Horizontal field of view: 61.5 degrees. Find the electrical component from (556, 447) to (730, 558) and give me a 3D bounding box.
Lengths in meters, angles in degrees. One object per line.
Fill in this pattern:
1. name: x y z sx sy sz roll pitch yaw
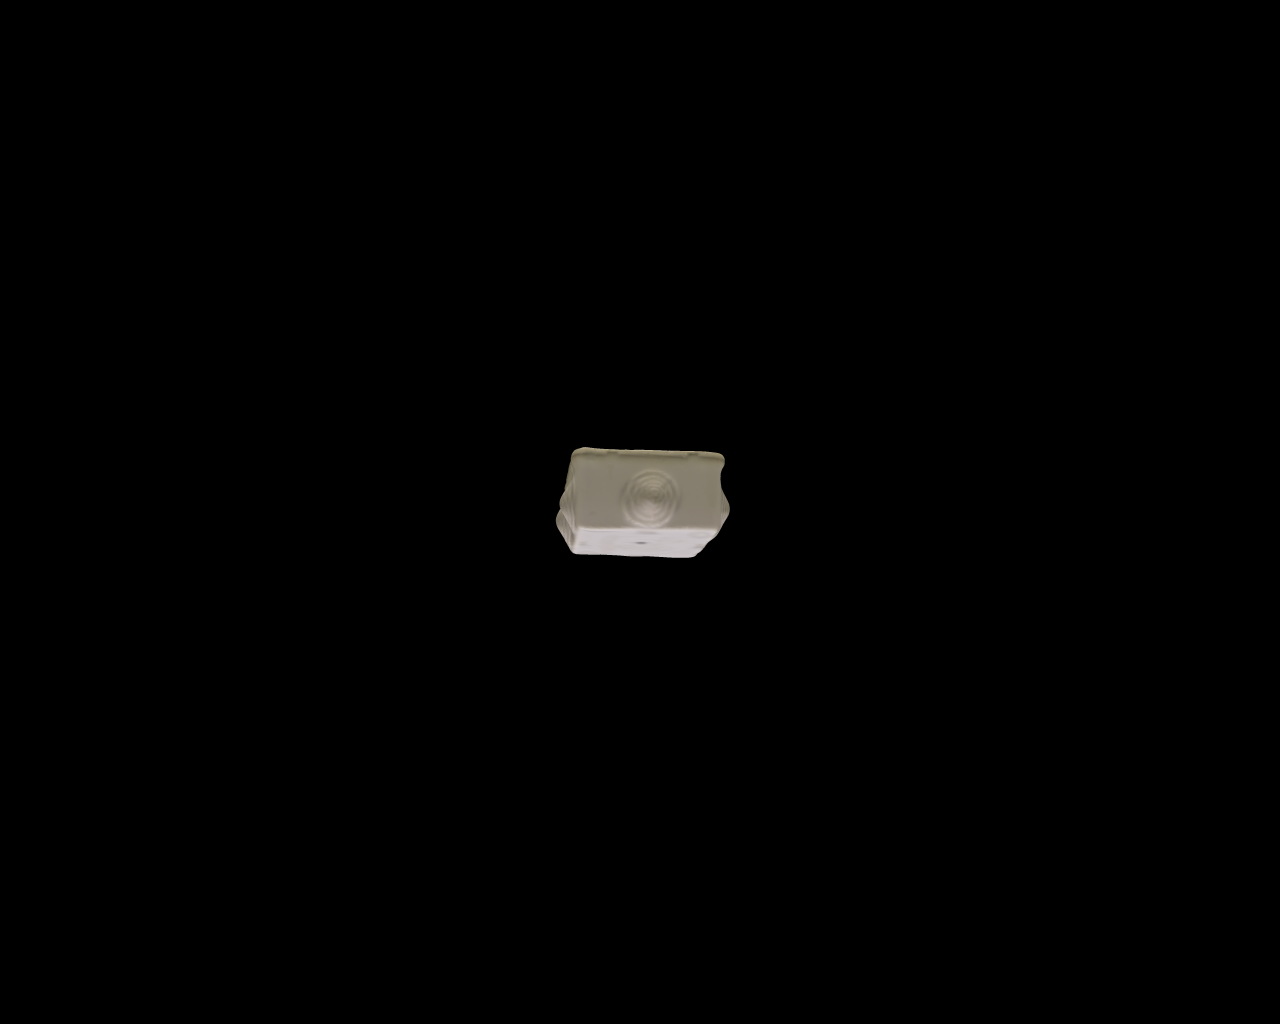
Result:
1. electrical component: 0.001 -0.003 0.650 0.100 0.048 0.099 2 -13 -7
